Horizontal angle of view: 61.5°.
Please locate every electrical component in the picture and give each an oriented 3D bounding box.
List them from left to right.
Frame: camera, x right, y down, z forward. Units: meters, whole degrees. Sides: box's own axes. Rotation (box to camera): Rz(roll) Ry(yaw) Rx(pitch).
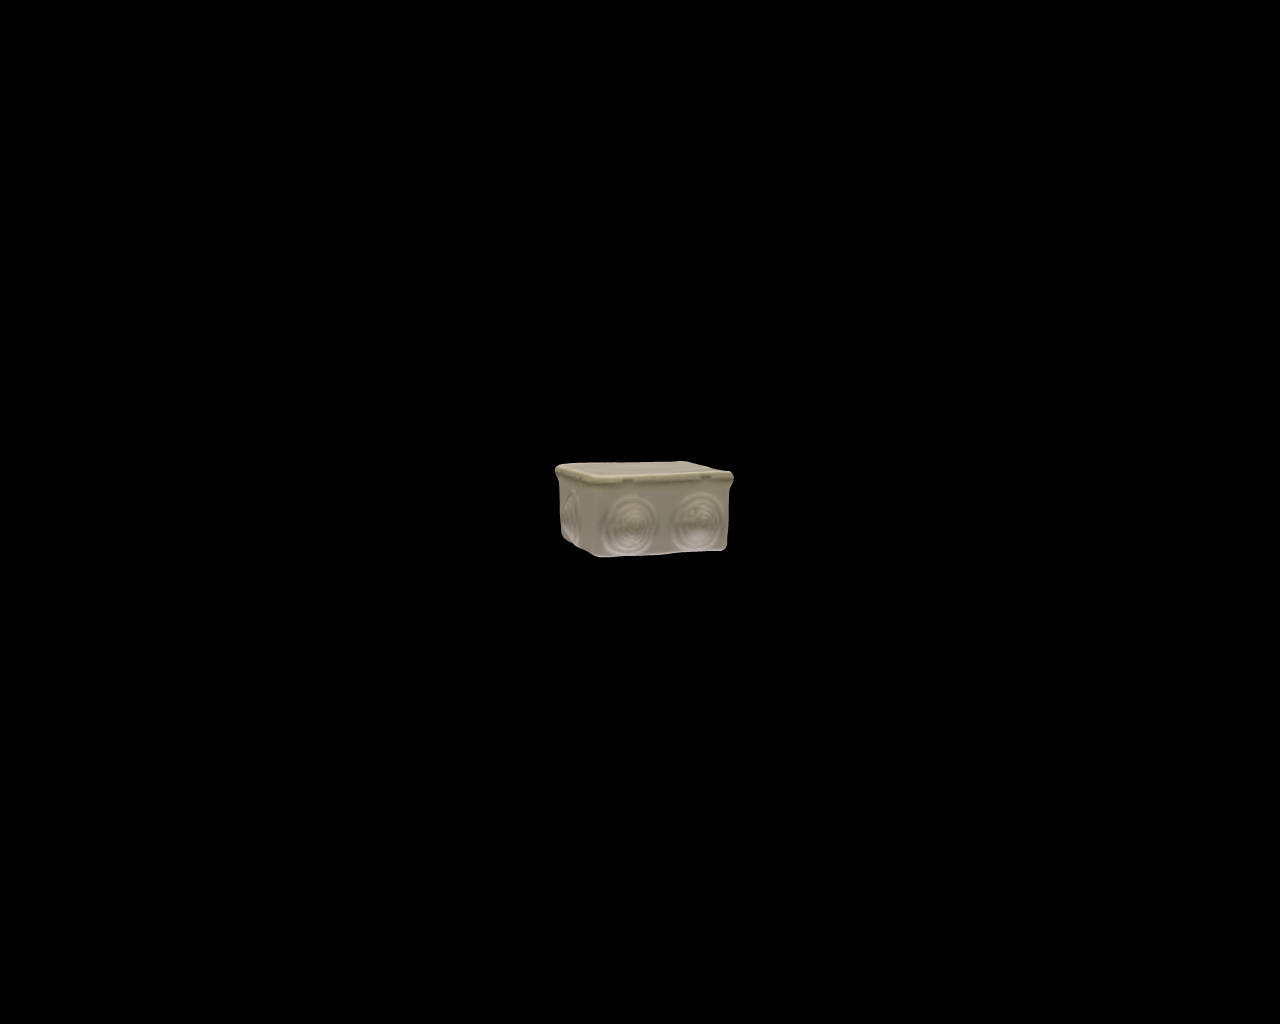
[{"bbox_3d":[0.001,-0.003,0.650,0.100,0.048,0.100,-2,8,-18],"label":"electrical component"}]
